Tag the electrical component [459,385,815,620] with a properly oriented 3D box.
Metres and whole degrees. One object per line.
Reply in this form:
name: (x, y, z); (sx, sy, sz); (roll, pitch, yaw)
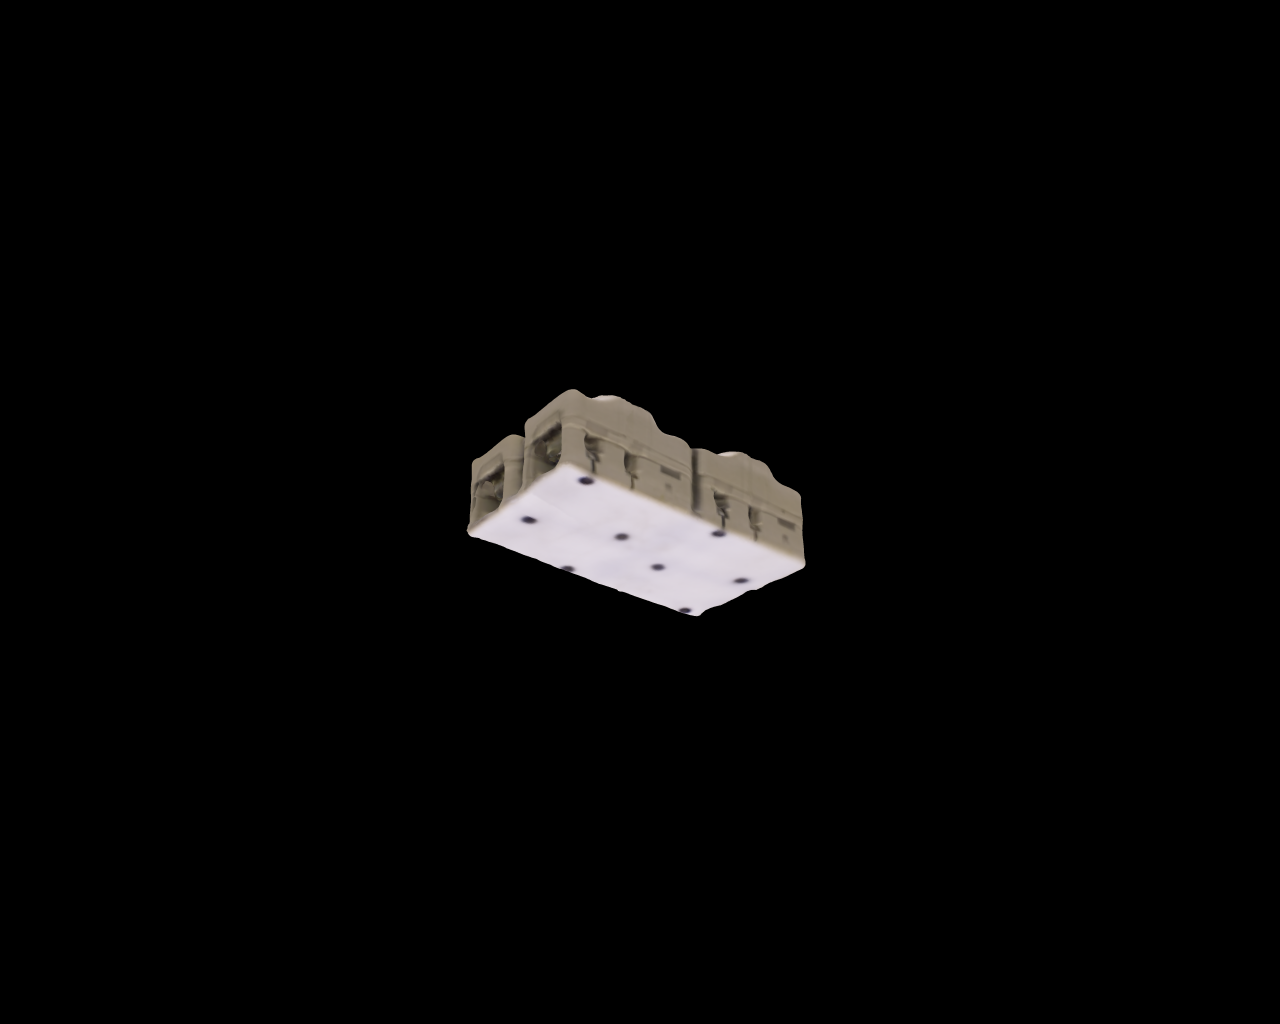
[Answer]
electrical component: (0.001, -0.003, 0.650); (0.186, 0.060, 0.105); (22, -36, -34)
